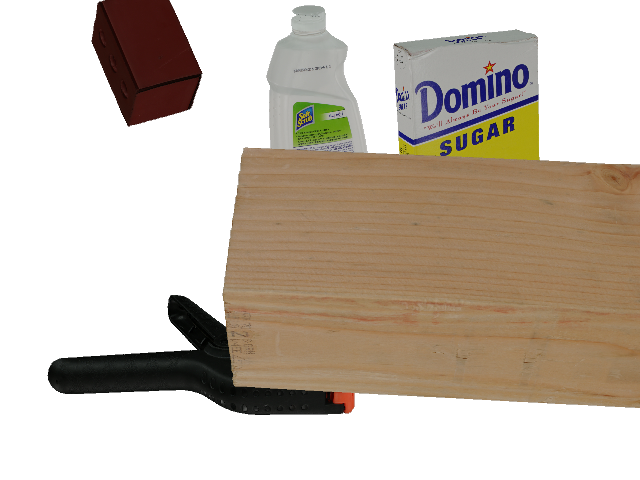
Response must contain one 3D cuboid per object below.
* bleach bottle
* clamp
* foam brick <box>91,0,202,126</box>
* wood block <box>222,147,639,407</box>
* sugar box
[{"bbox_3d":[0.003,-0.097,1.012,0.102,0.251,0.068,-12,29,-17],"label":"bleach bottle"},{"bbox_3d":[-0.069,0.086,0.786,0.210,0.036,0.164,7,20,18],"label":"clamp"},{"bbox_3d":[-0.126,-0.133,0.770,0.051,0.078,0.053,-19,-17,-23],"label":"foam brick"},{"bbox_3d":[0.061,0.019,0.528,0.206,0.091,0.090,3,-37,2],"label":"wood block"},{"bbox_3d":[0.104,-0.052,0.743,0.093,0.176,0.048,-9,21,-10],"label":"sugar box"}]
